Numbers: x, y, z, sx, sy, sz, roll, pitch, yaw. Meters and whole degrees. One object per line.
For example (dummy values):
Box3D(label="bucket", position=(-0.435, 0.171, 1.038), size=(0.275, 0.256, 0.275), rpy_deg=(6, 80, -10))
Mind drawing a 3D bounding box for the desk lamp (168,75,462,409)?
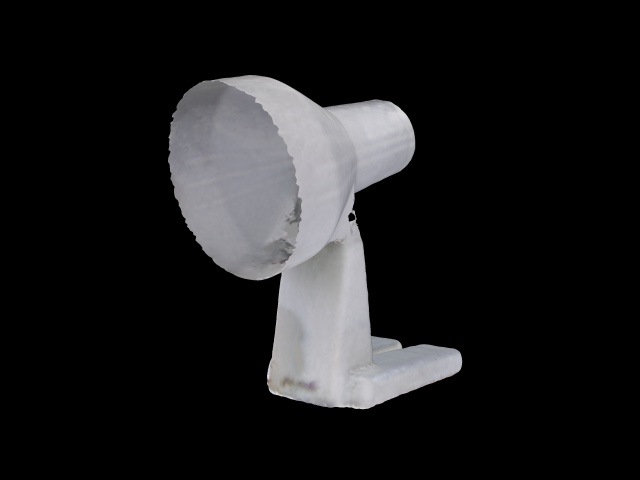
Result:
Box3D(label="desk lamp", position=(0.004, 0.001, 0.400), size=(0.117, 0.213, 0.204), rpy_deg=(2, 3, 43))
